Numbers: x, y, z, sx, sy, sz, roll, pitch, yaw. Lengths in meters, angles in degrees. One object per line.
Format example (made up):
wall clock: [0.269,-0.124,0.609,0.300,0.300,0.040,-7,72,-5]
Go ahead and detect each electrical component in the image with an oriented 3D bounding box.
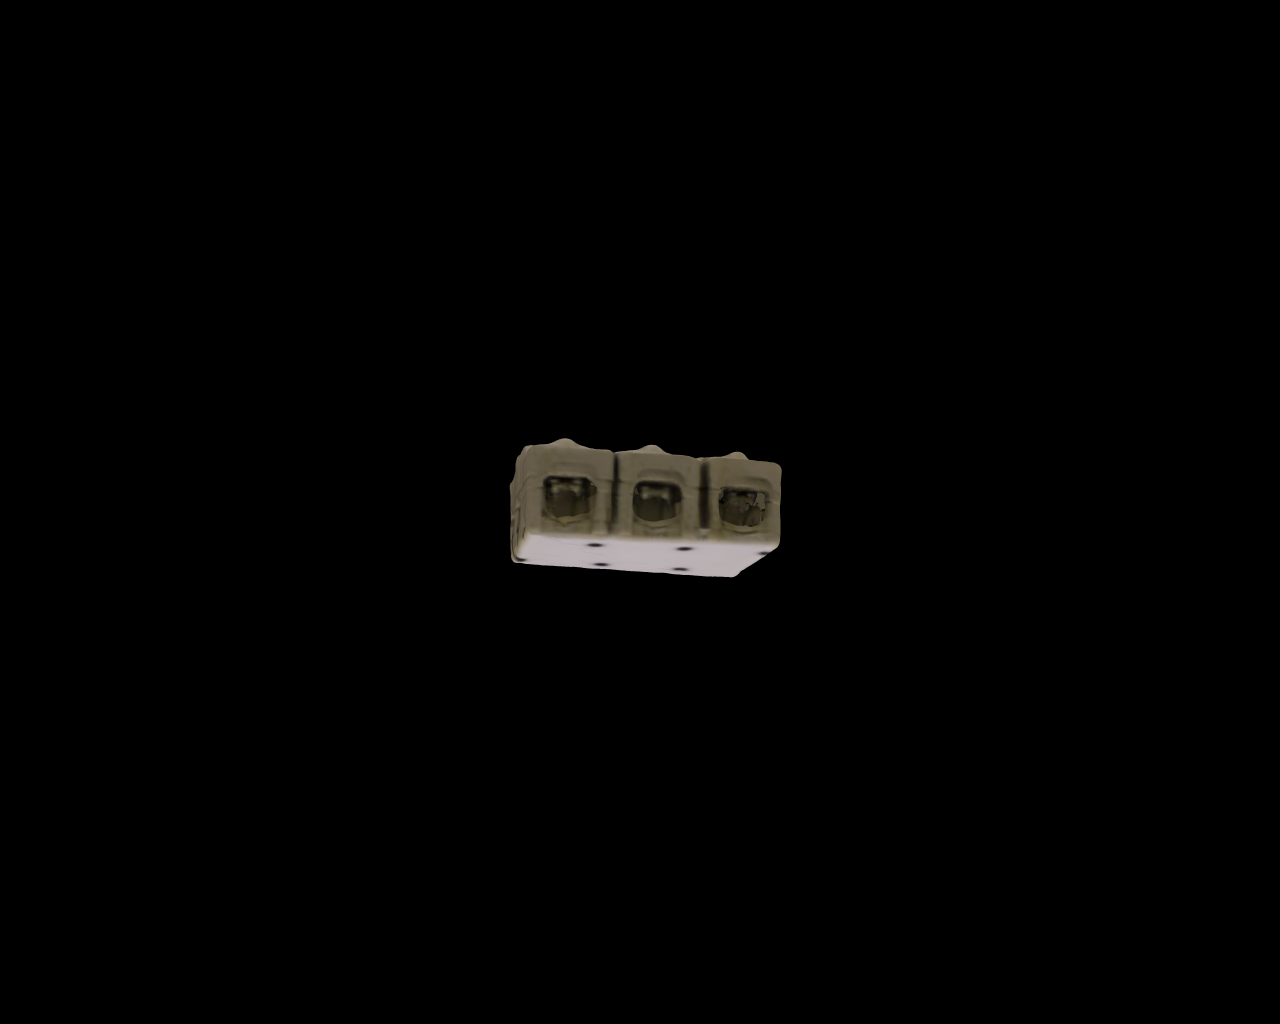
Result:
electrical component: [0.001,-0.003,0.650,0.150,0.062,0.089,4,-15,-14]
